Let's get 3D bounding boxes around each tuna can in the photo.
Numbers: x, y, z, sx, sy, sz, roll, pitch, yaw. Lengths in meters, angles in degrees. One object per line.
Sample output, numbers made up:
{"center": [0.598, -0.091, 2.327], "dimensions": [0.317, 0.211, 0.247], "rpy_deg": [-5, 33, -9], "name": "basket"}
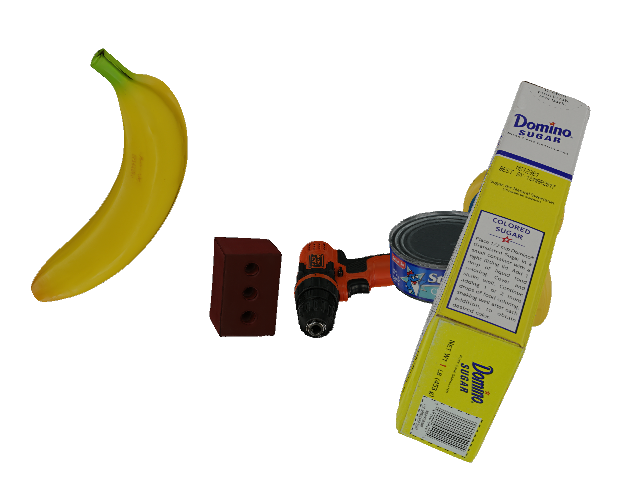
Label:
{"center": [0.092, 0.012, 0.771], "dimensions": [0.086, 0.034, 0.086], "rpy_deg": [-3, 28, 1], "name": "tuna can"}

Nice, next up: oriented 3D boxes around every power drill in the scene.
{"center": [0.063, 0.052, 1.236], "dimensions": [0.187, 0.057, 0.184], "rpy_deg": [-2, 28, 1], "name": "power drill"}

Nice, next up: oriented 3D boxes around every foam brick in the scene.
{"center": [-0.068, 0.041, 0.951], "dimensions": [0.053, 0.078, 0.051], "rpy_deg": [0, 15, -16], "name": "foam brick"}

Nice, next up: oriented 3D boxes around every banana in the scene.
{"center": [-0.123, -0.029, 0.645], "dimensions": [0.069, 0.198, 0.037], "rpy_deg": [18, 38, -10], "name": "banana"}

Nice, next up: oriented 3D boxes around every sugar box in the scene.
{"center": [0.088, 0.010, 0.524], "dimensions": [0.048, 0.093, 0.176], "rpy_deg": [22, 48, 8], "name": "sugar box"}

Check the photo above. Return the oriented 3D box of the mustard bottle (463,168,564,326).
{"center": [0.187, -0.016, 1.042], "dimensions": [0.096, 0.192, 0.058], "rpy_deg": [12, 20, 21], "name": "mustard bottle"}
